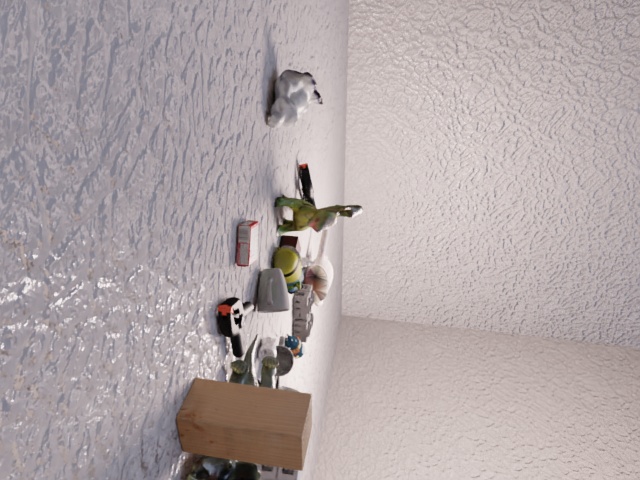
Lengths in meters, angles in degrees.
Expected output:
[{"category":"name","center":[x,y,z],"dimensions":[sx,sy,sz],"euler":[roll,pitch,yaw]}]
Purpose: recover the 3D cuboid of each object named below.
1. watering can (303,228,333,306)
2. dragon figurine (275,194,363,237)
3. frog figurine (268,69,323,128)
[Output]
[{"category":"watering can","center":[-0.001,0.109,2.054],"dimensions":[0.227,0.104,0.344],"euler":[-52,146,-75]},{"category":"dragon figurine","center":[0.005,-0.075,1.491],"dimensions":[0.414,0.243,0.121],"euler":[-47,137,-75]},{"category":"frog figurine","center":[-0.082,-0.339,1.276],"dimensions":[0.161,0.123,0.135],"euler":[-46,170,-13]}]
